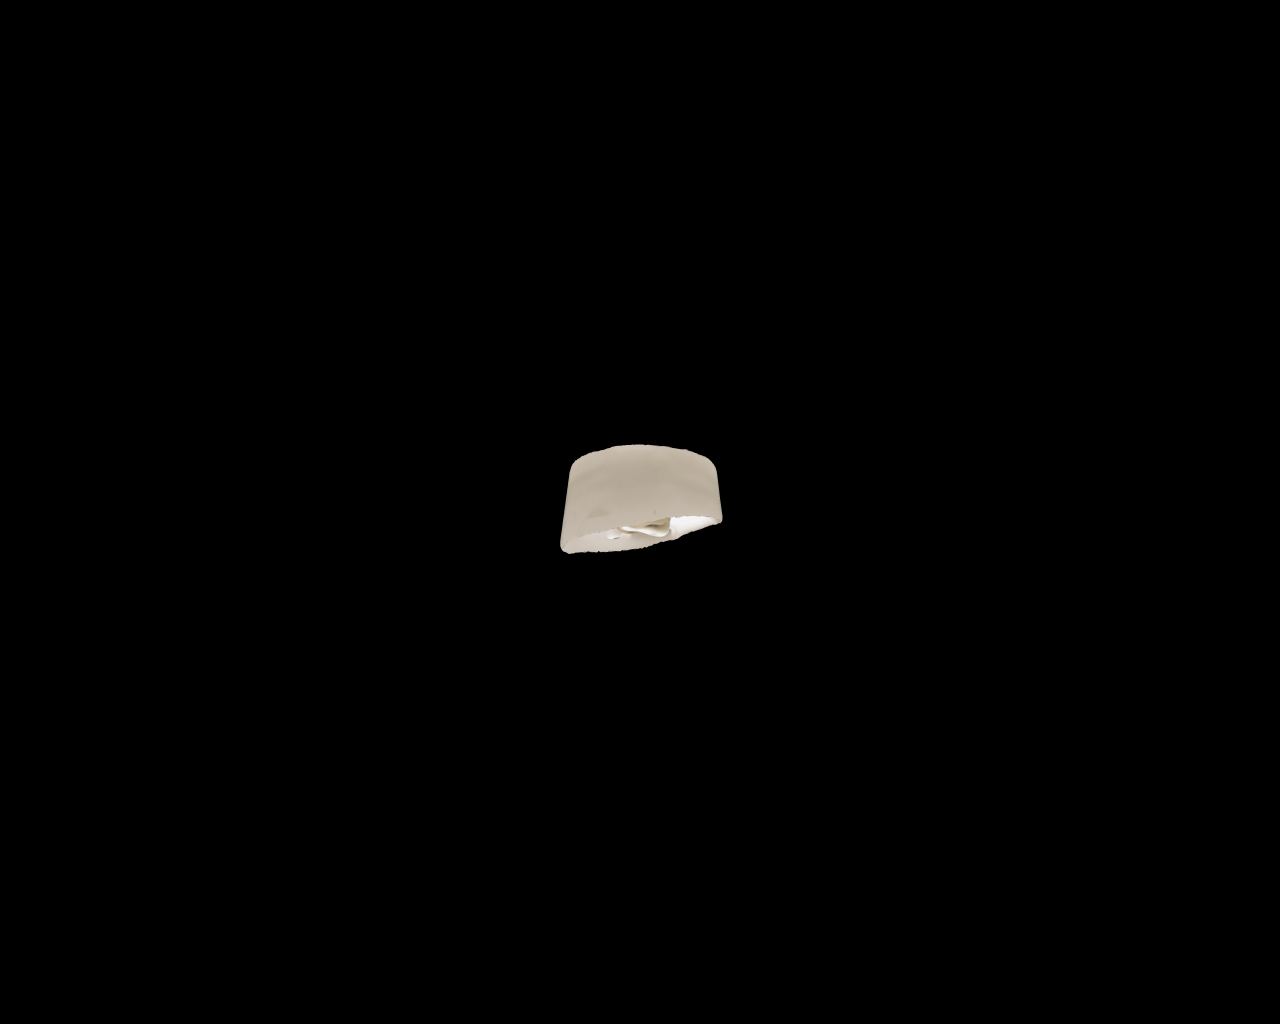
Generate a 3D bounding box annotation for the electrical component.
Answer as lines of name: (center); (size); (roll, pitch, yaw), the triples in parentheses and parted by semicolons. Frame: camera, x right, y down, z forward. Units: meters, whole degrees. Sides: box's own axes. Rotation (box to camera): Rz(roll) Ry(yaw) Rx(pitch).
electrical component: (0.001, -0.003, 0.650); (0.099, 0.064, 0.099); (0, -18, 0)
